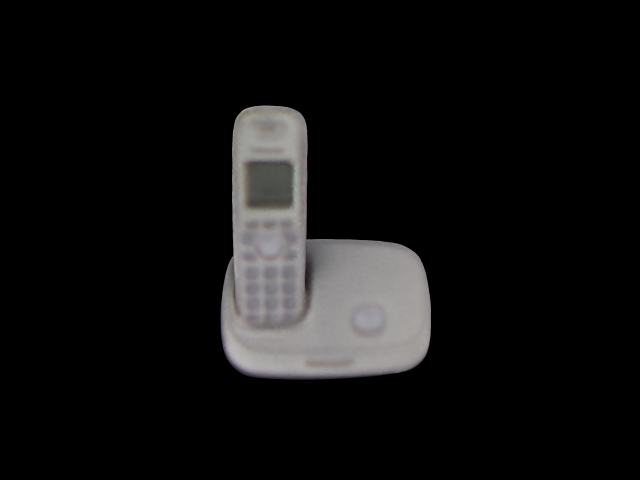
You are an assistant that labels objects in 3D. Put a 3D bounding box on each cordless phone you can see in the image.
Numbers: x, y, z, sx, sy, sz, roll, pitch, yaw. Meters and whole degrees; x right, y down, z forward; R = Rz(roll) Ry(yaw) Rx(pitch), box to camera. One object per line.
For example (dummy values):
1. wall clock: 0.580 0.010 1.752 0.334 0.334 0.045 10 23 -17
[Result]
1. cordless phone: 0.004 0.001 0.400 0.147 0.185 0.094 -1 15 -3
